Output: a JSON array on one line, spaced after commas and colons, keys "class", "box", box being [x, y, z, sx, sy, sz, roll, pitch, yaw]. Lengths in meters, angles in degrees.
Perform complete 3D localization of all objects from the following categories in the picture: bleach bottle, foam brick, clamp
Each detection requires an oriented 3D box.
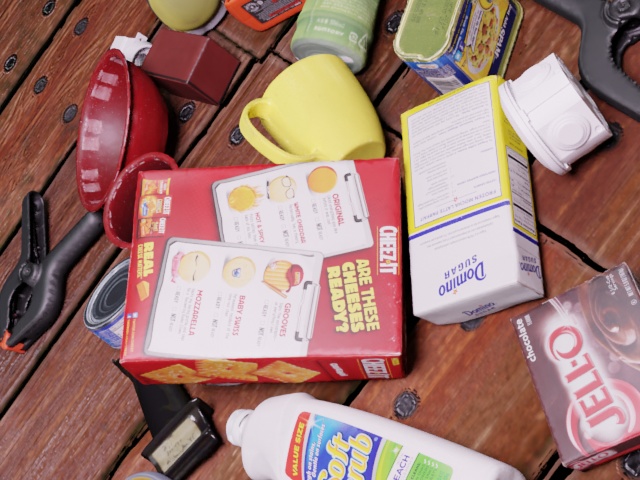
[{"class": "bleach bottle", "box": [0.022, 0.176, 0.778, 0.251, 0.068, 0.102, 11, 74, 42]}, {"class": "foam brick", "box": [-0.129, -0.172, 1.061, 0.078, 0.052, 0.051, 19, 82, 40]}, {"class": "clamp", "box": [0.237, -0.174, 0.791, 0.165, 0.036, 0.210, -31, 56, 23]}, {"class": "clamp", "box": [-0.293, 0.029, 1.102, 0.120, 0.039, 0.171, 24, 85, 43]}]

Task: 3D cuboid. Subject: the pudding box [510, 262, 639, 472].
[{"class": "pudding box", "box": [0.188, 0.085, 0.707, 0.090, 0.039, 0.113, -30, 55, 23]}]

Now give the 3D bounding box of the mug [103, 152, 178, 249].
[{"class": "mug", "box": [-0.127, -0.023, 0.970, 0.117, 0.081, 0.093, -8, 65, 35]}]

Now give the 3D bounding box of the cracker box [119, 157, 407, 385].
[{"class": "cracker box", "box": [-0.040, 0.027, 0.838, 0.214, 0.072, 0.164, -2, 66, 8]}]

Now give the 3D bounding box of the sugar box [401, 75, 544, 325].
[{"class": "sugar box", "box": [0.113, -0.030, 0.812, 0.094, 0.048, 0.176, -21, 61, 37]}]

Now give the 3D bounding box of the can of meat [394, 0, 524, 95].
[{"class": "can of meat", "box": [0.111, -0.168, 0.854, 0.058, 0.083, 0.102, 10, 76, 40]}]

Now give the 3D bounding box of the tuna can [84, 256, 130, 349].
[{"class": "tuna can", "box": [-0.178, 0.056, 0.986, 0.086, 0.033, 0.086, -33, 33, 25]}]

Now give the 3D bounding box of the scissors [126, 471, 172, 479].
[{"class": "scissors", "box": [-0.090, 0.213, 0.861, 0.202, 0.016, 0.096, -30, 76, 23]}]

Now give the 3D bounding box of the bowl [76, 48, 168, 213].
[{"class": "bowl", "box": [-0.191, -0.104, 1.052, 0.162, 0.055, 0.162, -21, 66, 58]}]

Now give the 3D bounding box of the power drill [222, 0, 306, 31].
[{"class": "power drill", "box": [-0.032, -0.312, 1.050, 0.185, 0.057, 0.187, -24, 54, 32]}]

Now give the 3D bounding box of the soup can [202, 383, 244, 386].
[{"class": "soup can", "box": [-0.086, 0.066, 0.907, 0.069, 0.068, 0.102, -12, 62, 33]}]
